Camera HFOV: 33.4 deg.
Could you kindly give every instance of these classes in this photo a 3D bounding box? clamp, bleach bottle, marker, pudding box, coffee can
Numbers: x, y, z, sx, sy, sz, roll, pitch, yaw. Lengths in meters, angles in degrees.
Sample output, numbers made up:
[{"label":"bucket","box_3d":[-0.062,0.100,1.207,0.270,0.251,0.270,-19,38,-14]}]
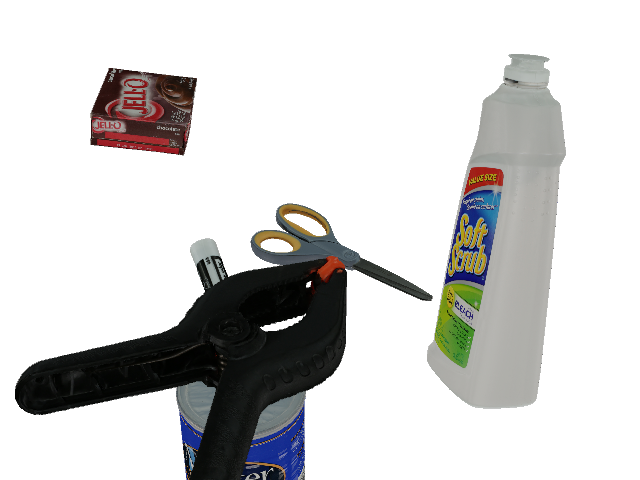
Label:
[{"label":"clamp","box_3d":[-0.038,0.062,0.491,0.171,0.039,0.120,-28,51,-32]},{"label":"bleach bottle","box_3d":[0.132,-0.010,0.779,0.068,0.251,0.103,-1,18,-16]},{"label":"marker","box_3d":[-0.061,0.051,0.711,0.020,0.121,0.020,-17,-31,-11]},{"label":"pudding box","box_3d":[-0.170,-0.126,1.032,0.090,0.039,0.113,7,29,-5]},{"label":"coffee can","box_3d":[-0.063,0.172,0.882,0.103,0.140,0.103,0,37,0]}]

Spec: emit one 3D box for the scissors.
[{"label":"scissors","box_3d":[0.009,0.023,1.058,0.096,0.016,0.202,-26,45,-28]}]
